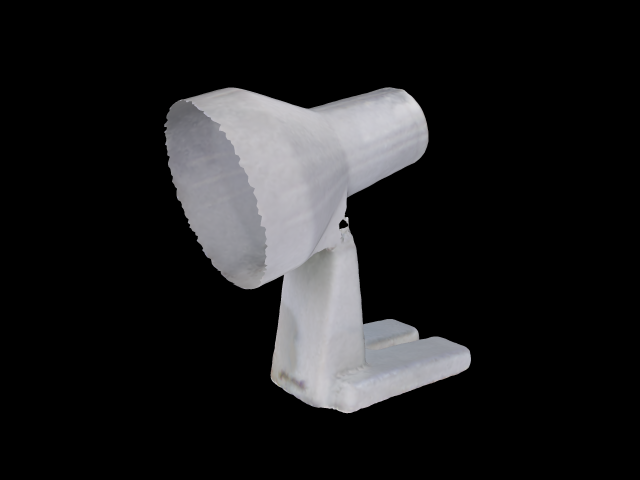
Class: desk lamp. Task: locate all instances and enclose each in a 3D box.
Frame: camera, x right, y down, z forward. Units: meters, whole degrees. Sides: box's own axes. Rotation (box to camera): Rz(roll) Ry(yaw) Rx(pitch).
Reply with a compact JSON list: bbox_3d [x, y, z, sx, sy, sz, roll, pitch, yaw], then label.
[{"bbox_3d":[0.004,0.001,0.400,0.204,0.213,0.117,-8,14,-34],"label":"desk lamp"}]
